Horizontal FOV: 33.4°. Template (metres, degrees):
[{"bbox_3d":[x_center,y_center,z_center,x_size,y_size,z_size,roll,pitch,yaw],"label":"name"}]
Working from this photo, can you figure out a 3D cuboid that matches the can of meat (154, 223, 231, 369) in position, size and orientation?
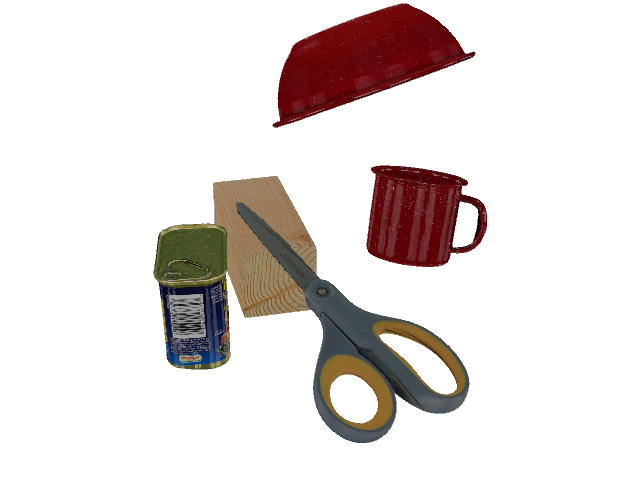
[{"bbox_3d":[-0.102,0.046,0.874,0.057,0.084,0.102,-3,26,-4],"label":"can of meat"}]

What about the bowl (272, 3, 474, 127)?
[{"bbox_3d":[0.031,-0.137,0.804,0.162,0.055,0.162,-20,7,2],"label":"bowl"}]

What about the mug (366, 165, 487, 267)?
[{"bbox_3d":[0.100,-0.021,1.014,0.117,0.081,0.093,11,12,15],"label":"mug"}]

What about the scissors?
[{"bbox_3d":[-0.006,0.049,0.634,0.202,0.016,0.096,32,52,25],"label":"scissors"}]

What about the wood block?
[{"bbox_3d":[-0.073,0.003,1.345,0.090,0.090,0.206,-6,28,-13],"label":"wood block"}]
